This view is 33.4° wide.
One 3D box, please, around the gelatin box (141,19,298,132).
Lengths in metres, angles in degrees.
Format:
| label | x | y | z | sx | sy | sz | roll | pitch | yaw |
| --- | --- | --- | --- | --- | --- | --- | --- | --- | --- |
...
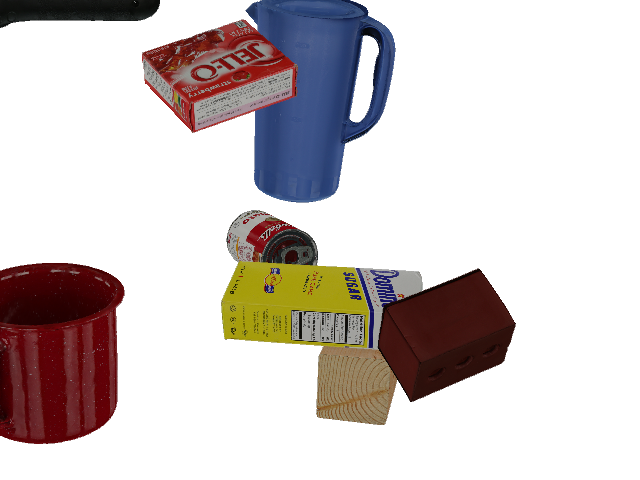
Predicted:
| label | x | y | z | sx | sy | sz | roll | pitch | yaw |
| --- | --- | --- | --- | --- | --- | --- | --- | --- | --- |
| gelatin box | -0.072 | -0.119 | 0.762 | 0.089 | 0.030 | 0.073 | -24 | 48 | -24 |

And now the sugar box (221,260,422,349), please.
| label | x | y | z | sx | sy | sz | roll | pitch | yaw |
| --- | --- | --- | --- | --- | --- | --- | --- | --- | --- |
| sugar box | 0.004 | 0.058 | 0.974 | 0.176 | 0.048 | 0.093 | 1 | 24 | 6 |

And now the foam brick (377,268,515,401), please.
| label | x | y | z | sx | sy | sz | roll | pitch | yaw |
| --- | --- | --- | --- | --- | --- | --- | --- | --- | --- |
| foam brick | 0.085 | 0.065 | 0.730 | 0.078 | 0.051 | 0.053 | -20 | -35 | -18 |

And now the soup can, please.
| label | x | y | z | sx | sy | sz | roll | pitch | yaw |
| --- | --- | --- | --- | --- | --- | --- | --- | --- | --- |
| soup can | -0.055 | 0.009 | 1.189 | 0.068 | 0.068 | 0.102 | 0 | 14 | -28 |

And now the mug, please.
| label | x | y | z | sx | sy | sz | roll | pitch | yaw |
| --- | --- | --- | --- | --- | --- | --- | --- | --- | --- |
| mug | -0.169 | 0.072 | 0.632 | 0.093 | 0.081 | 0.117 | 12 | 23 | 22 |

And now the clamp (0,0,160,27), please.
| label | x | y | z | sx | sy | sz | roll | pitch | yaw |
| --- | --- | --- | --- | --- | --- | --- | --- | --- | --- |
| clamp | -0.184 | -0.142 | 0.600 | 0.171 | 0.039 | 0.120 | -7 | 23 | -16 |

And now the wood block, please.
| label | x | y | z | sx | sy | sz | roll | pitch | yaw |
| --- | --- | --- | --- | --- | --- | --- | --- | --- | --- |
| wood block | 0.058 | 0.155 | 1.411 | 0.091 | 0.090 | 0.206 | 5 | 18 | 9 |

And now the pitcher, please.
| label | x | y | z | sx | sy | sz | roll | pitch | yaw |
| --- | --- | --- | --- | --- | --- | --- | --- | --- | --- |
| pitcher | -0.010 | -0.172 | 1.302 | 0.144 | 0.243 | 0.149 | -7 | 27 | -26 |
